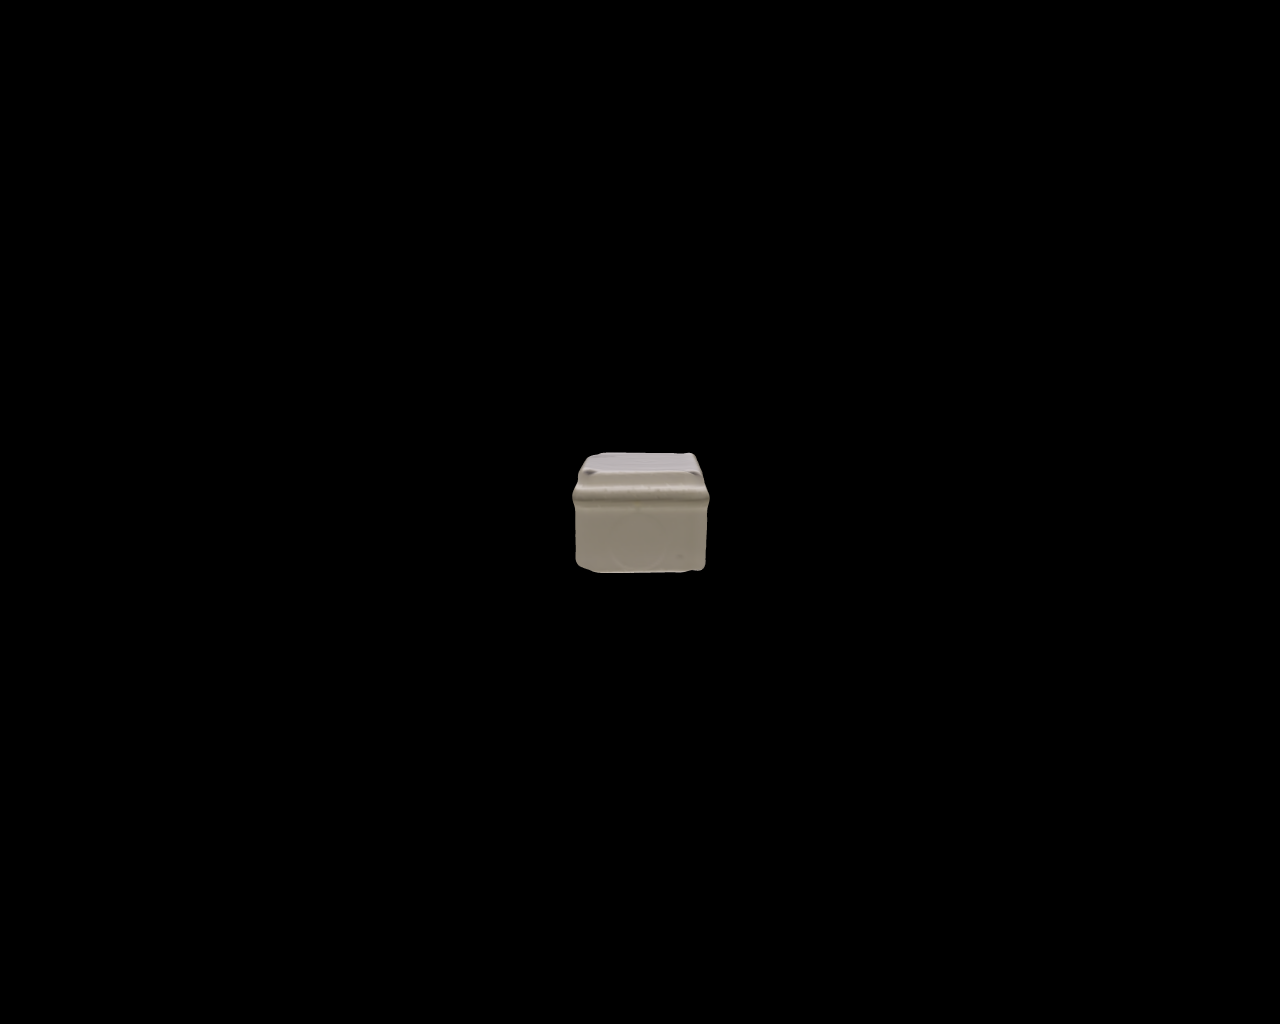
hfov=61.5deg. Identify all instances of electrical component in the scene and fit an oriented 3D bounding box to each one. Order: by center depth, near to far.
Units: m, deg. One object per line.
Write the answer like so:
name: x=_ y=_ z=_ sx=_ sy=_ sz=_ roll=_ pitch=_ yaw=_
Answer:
electrical component: x=0.001 y=-0.003 z=0.650 sx=0.078 sy=0.057 sz=0.113 roll=0 pitch=9 yaw=0
